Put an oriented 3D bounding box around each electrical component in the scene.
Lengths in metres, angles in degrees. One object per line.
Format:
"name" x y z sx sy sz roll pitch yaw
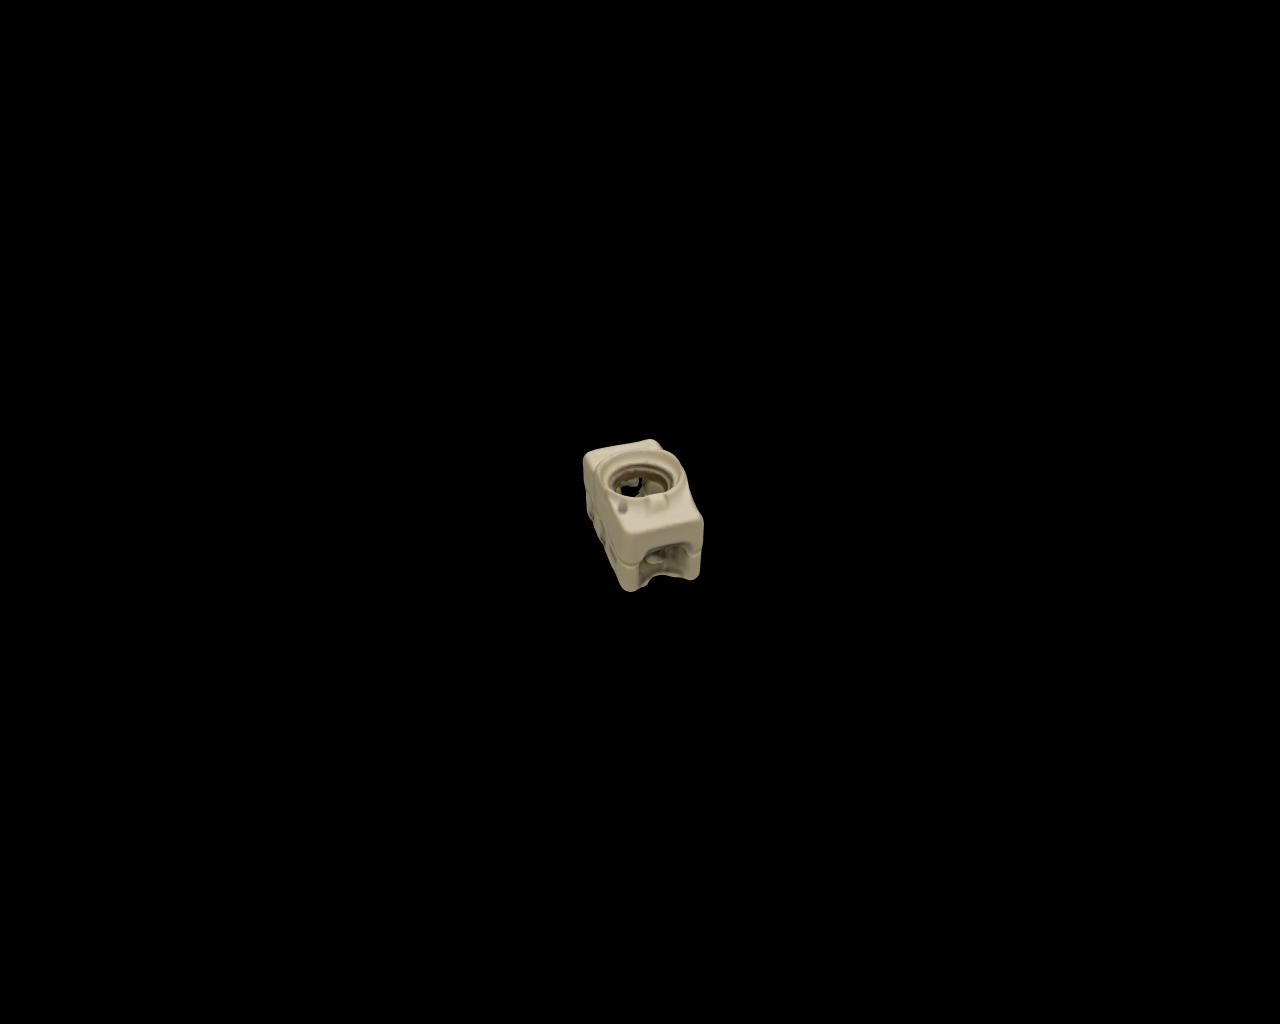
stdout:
"electrical component" 0.001 -0.003 0.650 0.050 0.055 0.090 -11 39 -14
